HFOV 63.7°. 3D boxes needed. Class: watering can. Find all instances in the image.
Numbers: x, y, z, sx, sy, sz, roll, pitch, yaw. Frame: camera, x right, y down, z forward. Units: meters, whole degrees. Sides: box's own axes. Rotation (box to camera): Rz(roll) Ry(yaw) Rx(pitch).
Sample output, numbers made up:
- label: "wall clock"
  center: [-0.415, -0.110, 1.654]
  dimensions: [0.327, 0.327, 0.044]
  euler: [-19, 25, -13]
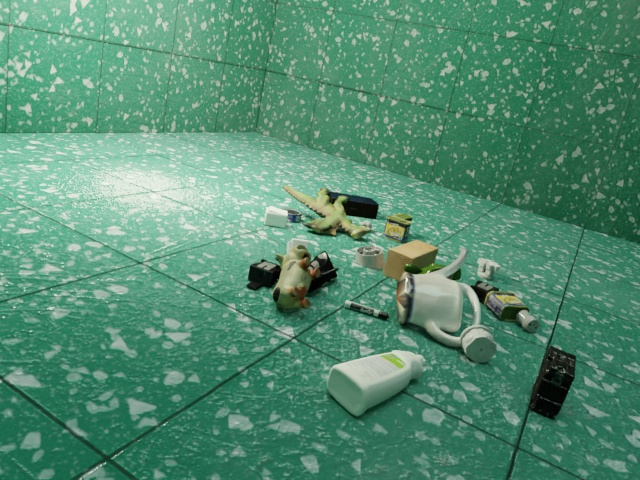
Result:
- label: "watering can"
  center: [0.319, 0.137, 1.401]
  dimensions: [0.224, 0.101, 0.356]
  euler: [10, 43, 1]

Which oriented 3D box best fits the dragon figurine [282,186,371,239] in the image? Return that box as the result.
- label: "dragon figurine"
  center: [0.006, -0.102, 2.021]
  dimensions: [0.411, 0.120, 0.247]
  euler: [19, 27, 8]
